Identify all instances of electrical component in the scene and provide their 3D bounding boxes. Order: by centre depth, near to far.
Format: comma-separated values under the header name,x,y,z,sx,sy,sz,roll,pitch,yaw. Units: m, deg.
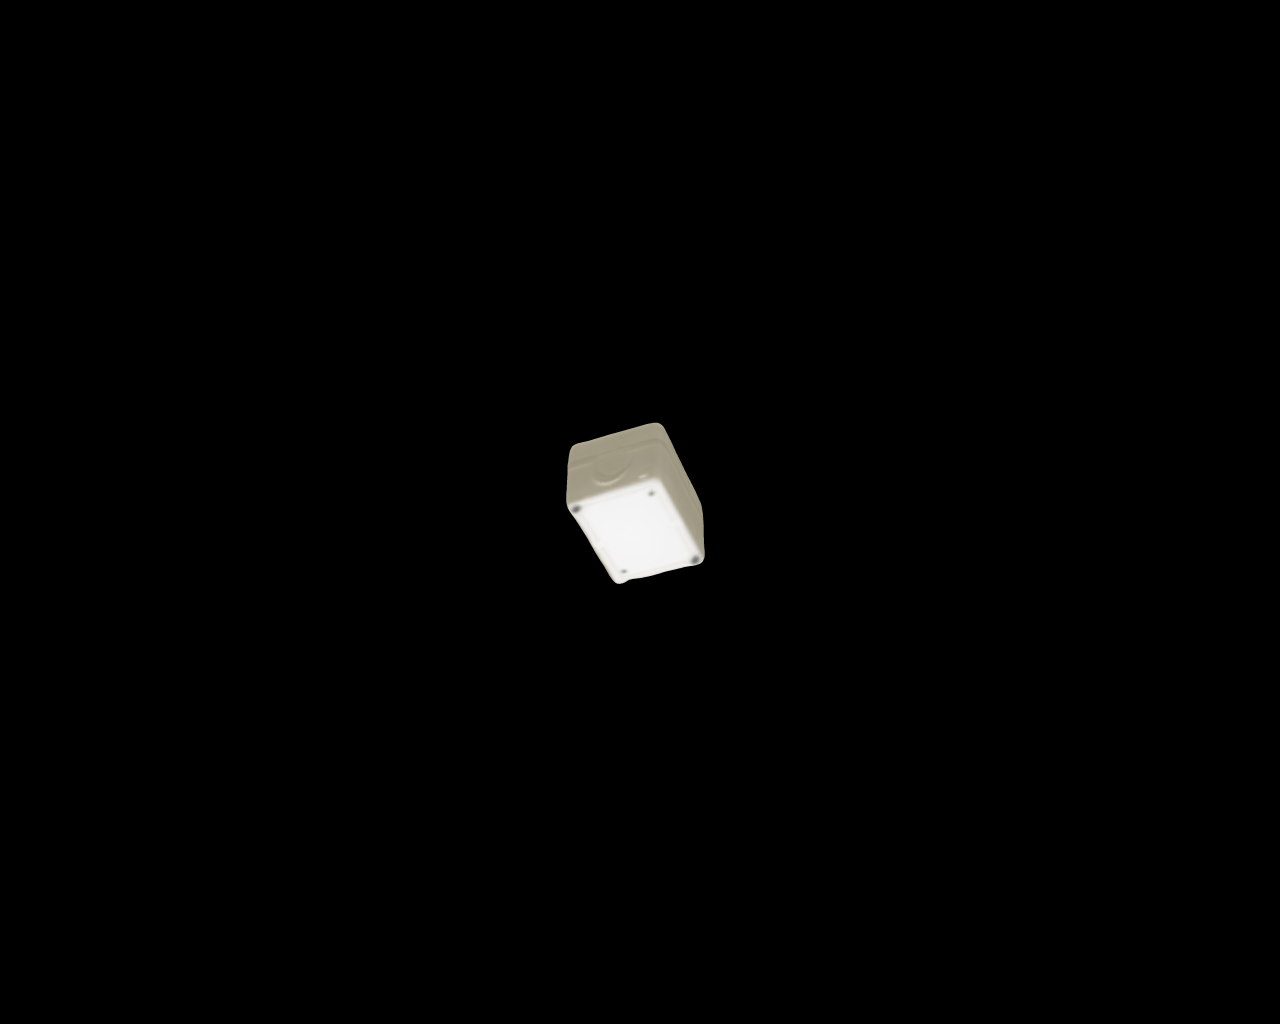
name,x,y,z,sx,sy,sz,roll,pitch,yaw
electrical component,0.001,-0.003,0.650,0.062,0.061,0.096,-15,-46,15
